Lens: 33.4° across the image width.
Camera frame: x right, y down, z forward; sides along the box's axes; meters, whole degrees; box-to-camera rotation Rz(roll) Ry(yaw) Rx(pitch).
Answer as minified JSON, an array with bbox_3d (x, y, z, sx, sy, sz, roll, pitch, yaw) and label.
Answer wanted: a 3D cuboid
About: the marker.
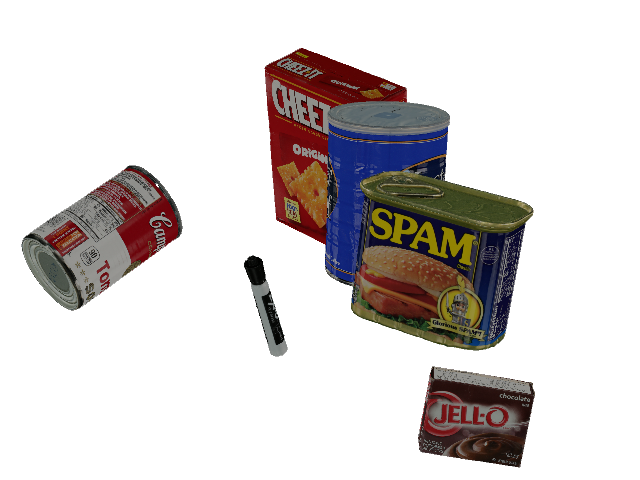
[{"bbox_3d":[-0.055,0.066,1.071,0.020,0.121,0.020,-9,34,6],"label":"marker"}]

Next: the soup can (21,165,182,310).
[{"bbox_3d":[-0.165,-0.003,0.807,0.102,0.068,0.069,-39,22,-31],"label":"soup can"}]

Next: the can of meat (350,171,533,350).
[{"bbox_3d":[0.070,0.012,0.648,0.102,0.084,0.057,17,23,28],"label":"can of meat"}]

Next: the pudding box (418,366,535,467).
[{"bbox_3d":[0.168,0.190,1.154,0.113,0.090,0.039,8,21,2],"label":"pudding box"}]

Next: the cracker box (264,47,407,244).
[{"bbox_3d":[0.017,-0.094,1.235,0.164,0.214,0.072,27,46,35],"label":"cracker box"}]

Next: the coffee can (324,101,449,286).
[{"bbox_3d":[0.056,-0.041,0.915,0.103,0.140,0.103,1,19,0],"label":"coffee can"}]
